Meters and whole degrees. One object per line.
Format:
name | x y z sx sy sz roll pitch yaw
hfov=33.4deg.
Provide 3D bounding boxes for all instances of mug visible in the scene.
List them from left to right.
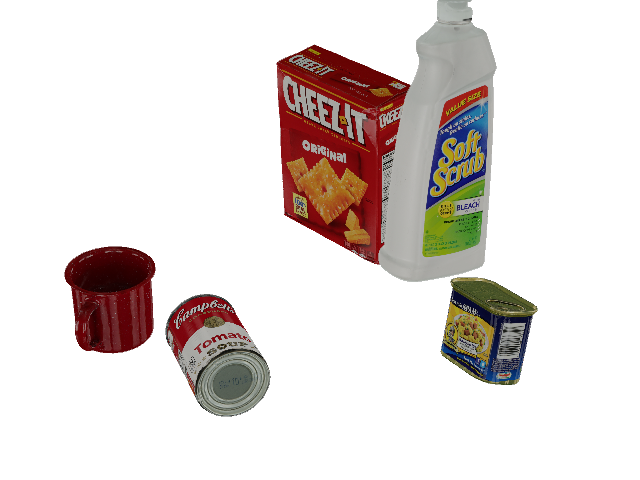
mug | -0.221 0.070 1.113 0.093 0.081 0.117 9 32 12

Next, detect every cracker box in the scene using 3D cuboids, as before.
cracker box | 0.028 -0.098 1.242 0.072 0.214 0.164 -31 44 -34

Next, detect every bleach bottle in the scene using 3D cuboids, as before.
bleach bottle | 0.109 -0.093 0.973 0.102 0.251 0.068 -10 24 -25

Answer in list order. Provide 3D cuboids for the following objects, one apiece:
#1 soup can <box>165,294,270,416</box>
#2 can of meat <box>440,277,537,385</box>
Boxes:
soup can | -0.091 0.100 0.937 0.068 0.068 0.102 0 24 -23
can of meat | 0.175 0.095 1.124 0.057 0.084 0.102 0 18 -29
